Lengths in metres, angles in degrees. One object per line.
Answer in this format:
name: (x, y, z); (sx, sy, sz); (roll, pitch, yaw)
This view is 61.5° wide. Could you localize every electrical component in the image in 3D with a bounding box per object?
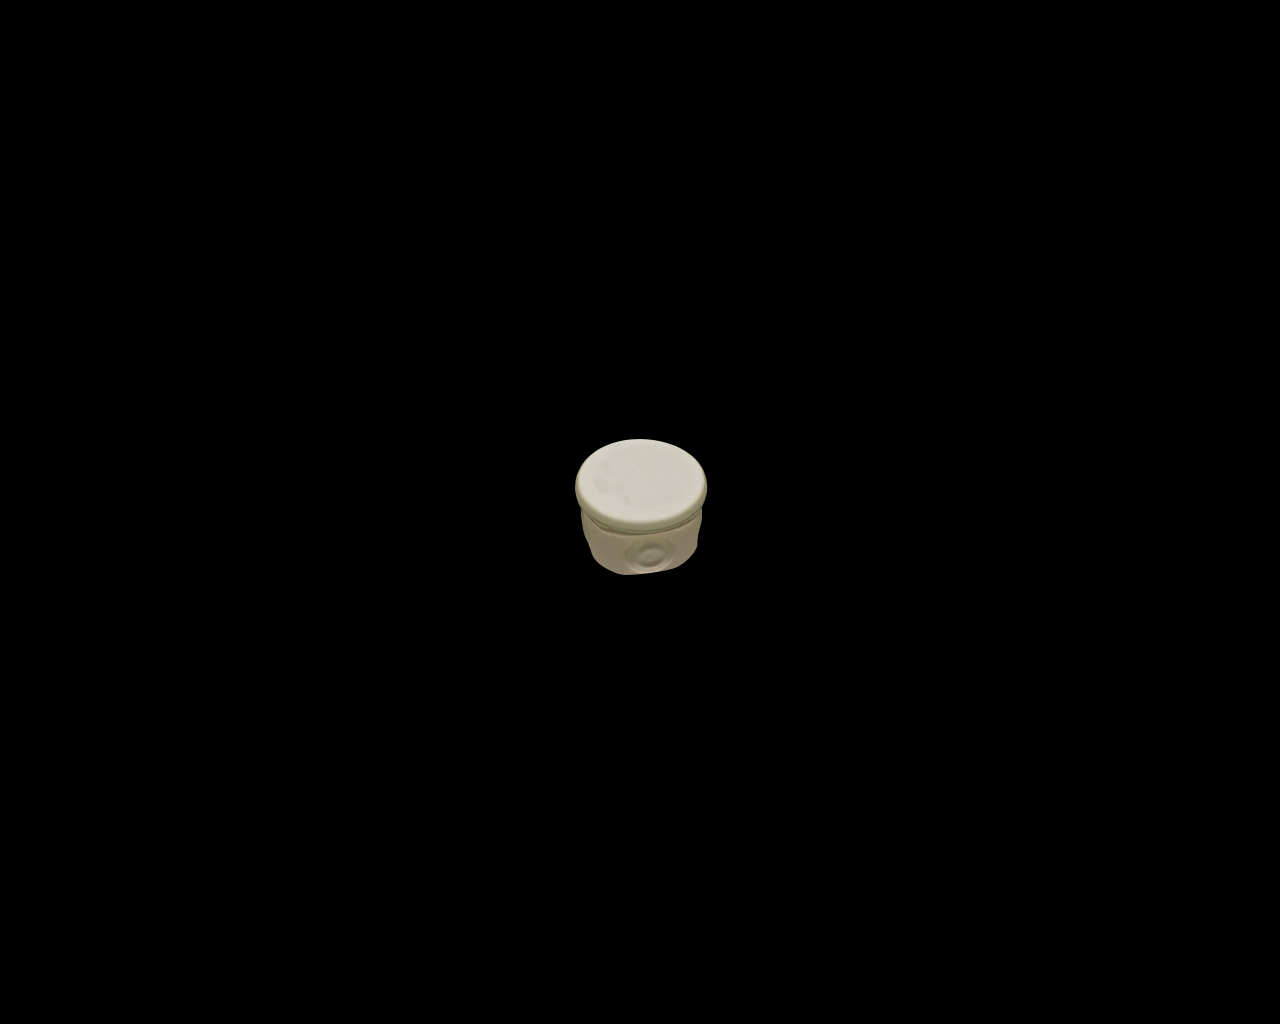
electrical component: (0.001, -0.003, 0.650); (0.080, 0.050, 0.080); (0, 43, 0)
